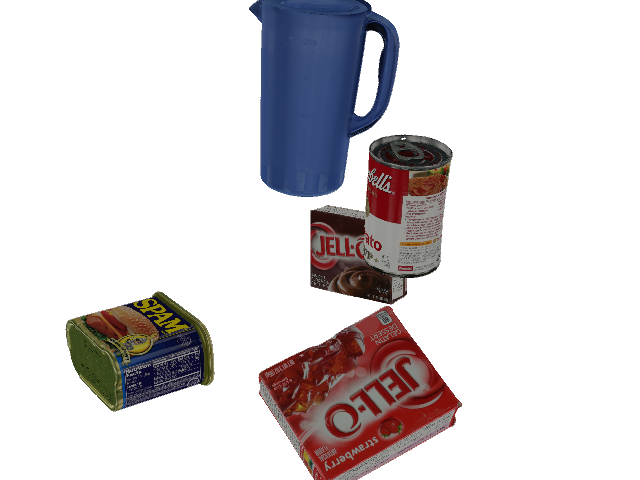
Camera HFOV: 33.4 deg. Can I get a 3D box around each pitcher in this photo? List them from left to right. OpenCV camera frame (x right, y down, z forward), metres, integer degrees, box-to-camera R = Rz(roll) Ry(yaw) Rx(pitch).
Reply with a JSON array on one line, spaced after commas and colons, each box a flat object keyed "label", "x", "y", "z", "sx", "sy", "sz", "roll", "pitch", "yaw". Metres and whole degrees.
[{"label": "pitcher", "x": -0.004, "y": -0.180, "z": 1.317, "sx": 0.144, "sy": 0.243, "sz": 0.149, "roll": -10, "pitch": 29, "yaw": -28}]

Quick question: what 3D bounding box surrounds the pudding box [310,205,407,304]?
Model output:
[{"label": "pudding box", "x": 0.042, "y": 0.014, "z": 1.173, "sx": 0.114, "sy": 0.090, "sz": 0.039, "roll": 10, "pitch": 19, "yaw": 33}]

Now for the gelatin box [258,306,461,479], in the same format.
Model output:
[{"label": "gelatin box", "x": 0.021, "y": 0.087, "z": 0.590, "sx": 0.089, "sy": 0.073, "sz": 0.030, "roll": -26, "pitch": -29, "yaw": -18}]

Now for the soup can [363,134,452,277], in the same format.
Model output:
[{"label": "soup can", "x": 0.071, "y": -0.029, "z": 0.888, "sx": 0.068, "sy": 0.102, "sz": 0.068, "roll": 2, "pitch": 28, "yaw": -1}]

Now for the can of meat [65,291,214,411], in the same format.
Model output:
[{"label": "can of meat", "x": -0.148, "y": 0.089, "z": 0.862, "sx": 0.083, "sy": 0.057, "sz": 0.102, "roll": -15, "pitch": 27, "yaw": -32}]
